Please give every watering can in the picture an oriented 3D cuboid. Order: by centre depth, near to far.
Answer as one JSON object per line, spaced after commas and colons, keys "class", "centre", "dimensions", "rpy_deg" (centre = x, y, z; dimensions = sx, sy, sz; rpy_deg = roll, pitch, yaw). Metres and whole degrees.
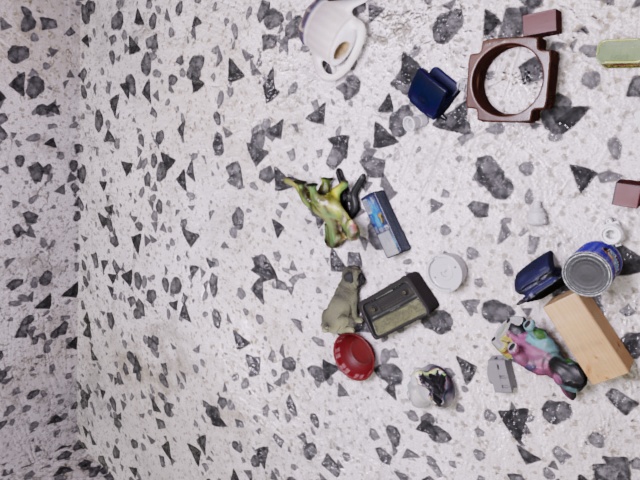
{"class": "watering can", "centre": [0.058, -0.650, 1.529], "dimensions": [0.227, 0.105, 0.341], "rpy_deg": [44, 123, 25]}

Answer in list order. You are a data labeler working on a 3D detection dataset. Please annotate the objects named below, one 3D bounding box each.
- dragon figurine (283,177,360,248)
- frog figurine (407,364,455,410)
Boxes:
{"class": "dragon figurine", "centre": [0.005, -0.084, 1.668], "dimensions": [0.412, 0.123, 0.240], "rpy_deg": [18, 122, 59]}
{"class": "frog figurine", "centre": [0.327, 0.445, 1.533], "dimensions": [0.138, 0.124, 0.156], "rpy_deg": [35, 155, 18]}
